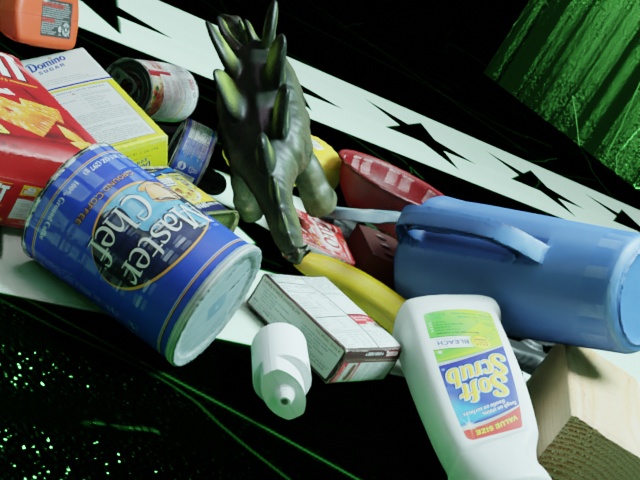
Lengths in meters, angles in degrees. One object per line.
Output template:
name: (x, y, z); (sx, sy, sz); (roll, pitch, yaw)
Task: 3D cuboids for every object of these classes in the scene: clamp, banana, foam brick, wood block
clamp: (-0.174, -0.094, 1.088); (0.171, 0.039, 0.120); (9, 24, -37)
banana: (0.060, 0.069, 1.032); (0.198, 0.037, 0.069); (40, 19, 25)
foam brick: (0.056, 0.027, 1.115); (0.053, 0.051, 0.078); (24, 19, -22)
clamp: (0.228, 0.127, 1.152); (0.209, 0.036, 0.164); (24, 18, -16)
wood block: (0.230, 0.172, 0.944); (0.090, 0.091, 0.206); (33, 17, 2)

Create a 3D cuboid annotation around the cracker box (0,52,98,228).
cracker box: (-0.275, -0.092, 0.856); (0.163, 0.072, 0.214); (10, 26, -50)

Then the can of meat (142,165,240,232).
can of meat: (-0.133, -0.022, 0.926); (0.084, 0.057, 0.102); (35, 18, 18)

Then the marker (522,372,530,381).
marker: (0.165, 0.123, 1.090); (0.121, 0.020, 0.020); (28, 18, -10)

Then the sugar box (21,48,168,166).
sugar box: (-0.224, -0.114, 0.994); (0.093, 0.048, 0.176); (-19, 43, -29)

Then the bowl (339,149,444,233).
bowl: (0.084, -0.049, 1.291); (0.162, 0.055, 0.162); (25, 16, -8)

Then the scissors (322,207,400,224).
scissors: (0.088, -0.024, 1.176); (0.201, 0.016, 0.096); (5, 3, -6)

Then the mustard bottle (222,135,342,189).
mustard bottle: (-0.053, -0.099, 1.266); (0.096, 0.058, 0.191); (39, 19, 24)

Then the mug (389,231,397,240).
mug: (0.113, 0.026, 1.176); (0.081, 0.093, 0.117); (9, -2, -40)

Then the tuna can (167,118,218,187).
tuna can: (-0.131, -0.073, 1.020); (0.033, 0.086, 0.086); (25, 18, -15)

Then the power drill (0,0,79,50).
power drill: (-0.342, -0.222, 1.020); (0.188, 0.057, 0.184); (11, 11, 21)

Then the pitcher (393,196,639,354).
pitcher: (0.193, 0.030, 1.009); (0.243, 0.145, 0.148); (9, 21, 44)

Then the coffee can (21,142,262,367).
coffee can: (-0.128, 0.010, 0.770); (0.140, 0.103, 0.102); (35, 18, 12)

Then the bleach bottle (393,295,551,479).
bleach bottle: (0.134, 0.143, 0.871); (0.102, 0.068, 0.251); (1, 33, -13)

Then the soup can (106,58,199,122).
soup can: (-0.191, -0.169, 1.213); (0.068, 0.068, 0.102); (37, 18, 18)

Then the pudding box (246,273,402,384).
pudding box: (0.004, 0.075, 0.922); (0.114, 0.039, 0.089); (40, 20, 32)

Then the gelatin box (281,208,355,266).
gelatin box: (-0.007, 0.001, 1.116); (0.073, 0.030, 0.089); (25, 19, -20)
